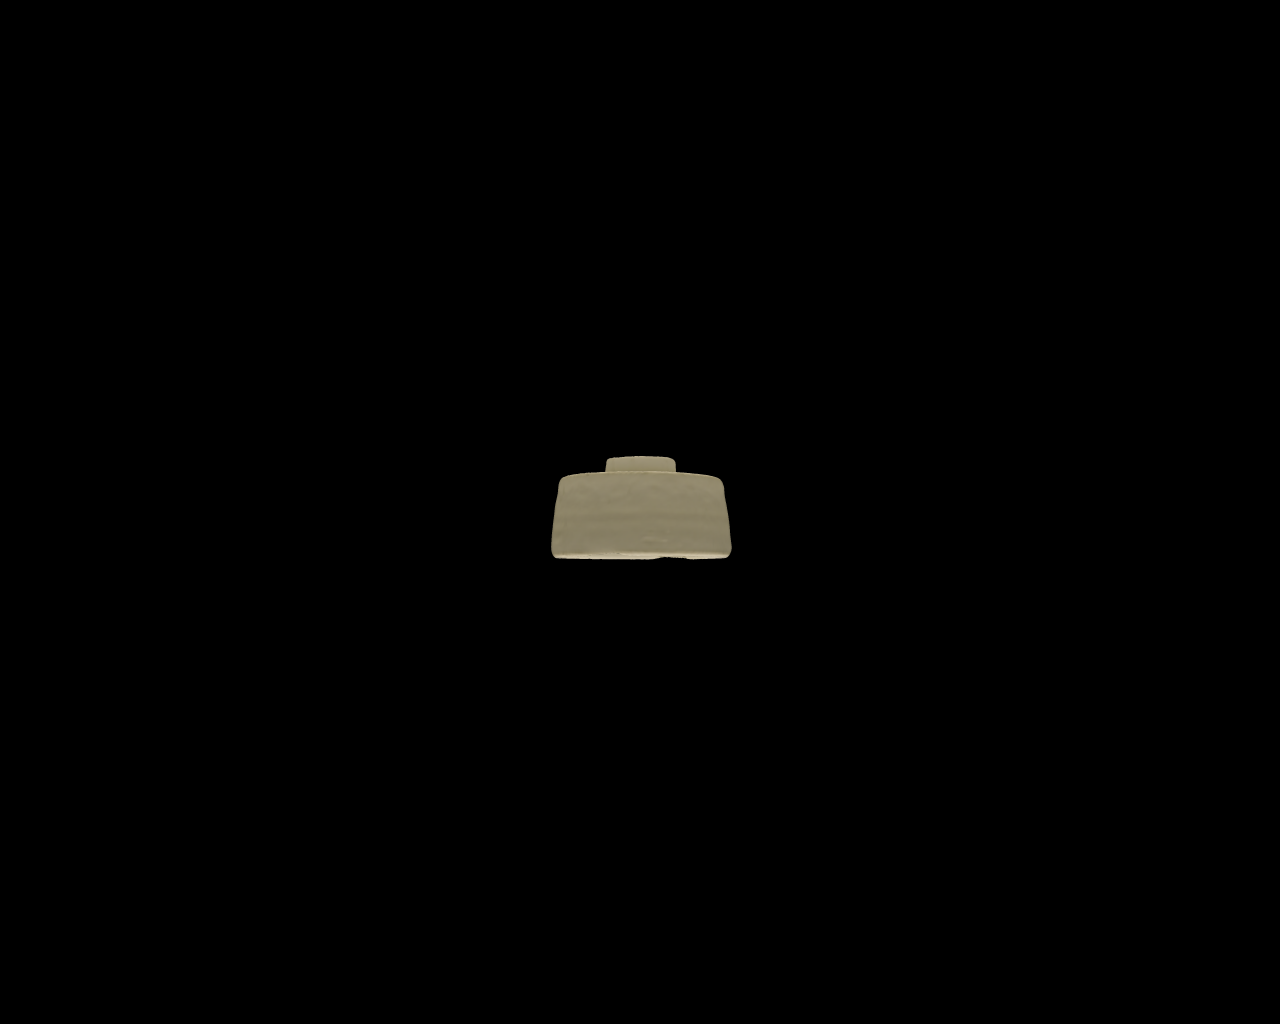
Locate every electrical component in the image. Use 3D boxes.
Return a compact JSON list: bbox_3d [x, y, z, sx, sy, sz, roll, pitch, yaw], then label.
[{"bbox_3d":[0.001,-0.003,0.650,0.108,0.060,0.108,0,-4,0],"label":"electrical component"}]
